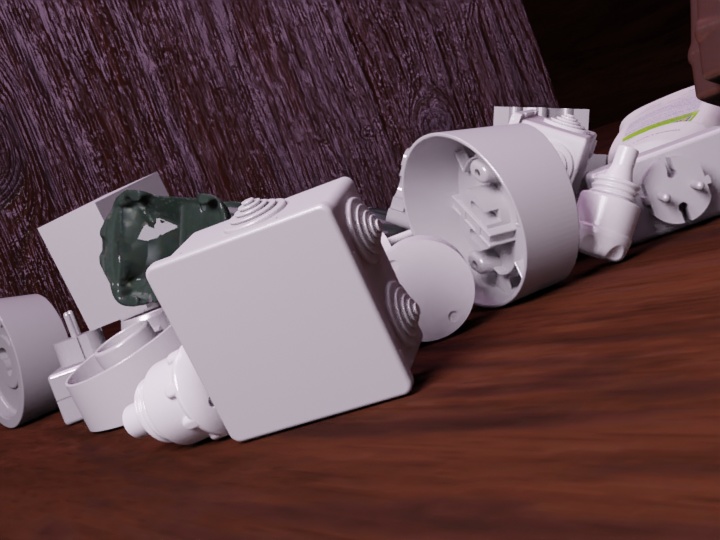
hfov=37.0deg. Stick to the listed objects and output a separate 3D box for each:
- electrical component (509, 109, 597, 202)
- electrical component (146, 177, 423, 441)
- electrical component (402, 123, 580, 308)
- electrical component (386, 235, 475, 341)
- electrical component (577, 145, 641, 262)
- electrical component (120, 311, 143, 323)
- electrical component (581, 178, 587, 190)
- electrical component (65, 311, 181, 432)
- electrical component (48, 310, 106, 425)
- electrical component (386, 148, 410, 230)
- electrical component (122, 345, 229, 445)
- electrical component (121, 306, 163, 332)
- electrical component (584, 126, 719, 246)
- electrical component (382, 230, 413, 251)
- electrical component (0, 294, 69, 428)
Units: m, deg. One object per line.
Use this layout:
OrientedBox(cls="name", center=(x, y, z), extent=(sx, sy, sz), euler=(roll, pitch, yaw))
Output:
OrientedBox(cls="electrical component", center=(0.112, -0.052, 0.681), extent=(0.048, 0.099, 0.100), euler=(19, 14, 12))
OrientedBox(cls="electrical component", center=(-0.029, 0.016, 0.464), extent=(0.100, 0.099, 0.048), euler=(-19, 17, 21))
OrientedBox(cls="electrical component", center=(0.072, -0.030, 0.580), extent=(0.064, 0.099, 0.099), euler=(-15, 2, -17))
OrientedBox(cls="electrical component", center=(-0.008, 0.025, 0.546), extent=(0.138, 0.052, 0.073), euler=(-20, 5, 5))
OrientedBox(cls="electrical component", center=(0.136, -0.037, 0.584), extent=(0.035, 0.061, 0.035), euler=(19, 0, 0))
OrientedBox(cls="electrical component", center=(-0.160, 0.044, 0.967), extent=(0.061, 0.061, 0.096), euler=(-18, 5, 27))
OrientedBox(cls="electrical component", center=(0.179, -0.065, 0.907), extent=(0.040, 0.040, 0.046), euler=(-19, 10, 13))
OrientedBox(cls="electrical component", center=(-0.136, 0.068, 0.695), extent=(0.099, 0.064, 0.099), euler=(-30, 13, 7))
OrientedBox(cls="electrical component", center=(-0.205, 0.066, 0.801), extent=(0.047, 0.075, 0.083), euler=(-21, 4, -6))
OrientedBox(cls="electrical component", center=(0.060, -0.051, 0.709), extent=(0.056, 0.050, 0.089), euler=(19, 15, 12))
OrientedBox(cls="electrical component", center=(-0.087, 0.063, 0.511), extent=(0.062, 0.048, 0.048), euler=(-26, 0, 32))
OrientedBox(cls="electrical component", center=(-0.143, 0.056, 0.778), extent=(0.048, 0.055, 0.066), euler=(-21, 4, -11))
OrientedBox(cls="electrical component", center=(0.178, -0.046, 0.612), extent=(0.083, 0.047, 0.075), euler=(-20, 4, 9))
OrientedBox(cls="electrical component", center=(0.000, 0.000, 0.619), extent=(0.076, 0.083, 0.047), euler=(-21, 4, -11))
OrientedBox(cls="electrical component", center=(-0.278, 0.072, 0.901), extent=(0.060, 0.108, 0.108), euler=(-16, 0, -38))
